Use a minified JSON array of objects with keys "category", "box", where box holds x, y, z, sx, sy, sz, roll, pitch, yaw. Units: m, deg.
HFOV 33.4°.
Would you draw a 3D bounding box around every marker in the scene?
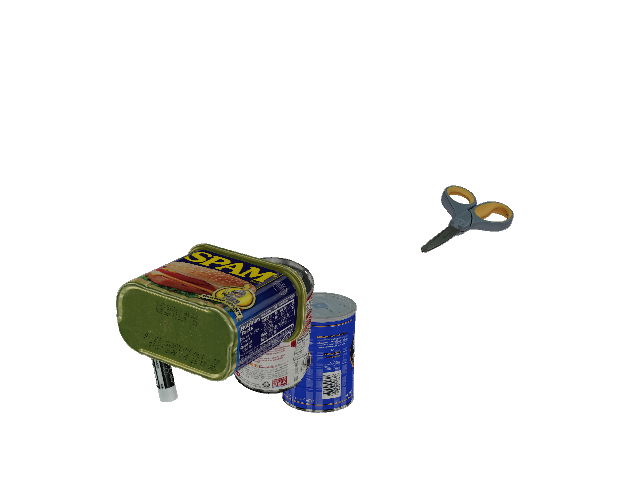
[{"category":"marker","box":[-0.168,0.108,1.100,0.020,0.121,0.020,-9,14,2]}]

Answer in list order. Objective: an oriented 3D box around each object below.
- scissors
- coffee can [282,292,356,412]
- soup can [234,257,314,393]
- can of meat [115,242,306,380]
[{"category":"scissors","box":[0.146,-0.027,1.217,0.201,0.016,0.096,-12,40,-46]},{"category":"coffee can","box":[-0.002,0.155,1.491,0.103,0.140,0.103,1,17,0]},{"category":"soup can","box":[-0.042,0.075,0.935,0.068,0.102,0.068,3,35,-3]},{"category":"can of meat","box":[-0.074,0.047,0.720,0.102,0.057,0.083,15,24,28]}]
